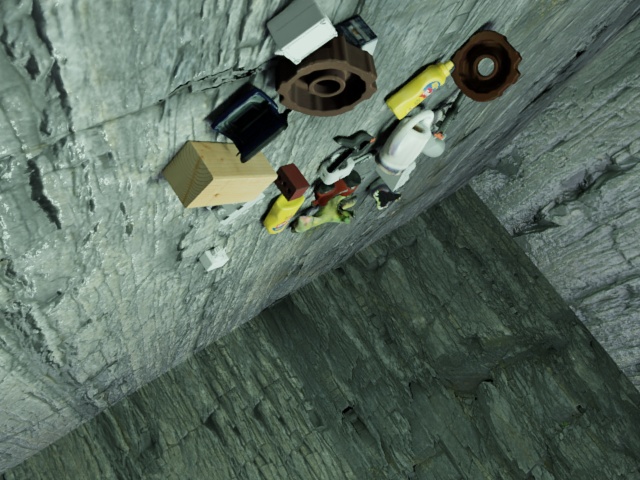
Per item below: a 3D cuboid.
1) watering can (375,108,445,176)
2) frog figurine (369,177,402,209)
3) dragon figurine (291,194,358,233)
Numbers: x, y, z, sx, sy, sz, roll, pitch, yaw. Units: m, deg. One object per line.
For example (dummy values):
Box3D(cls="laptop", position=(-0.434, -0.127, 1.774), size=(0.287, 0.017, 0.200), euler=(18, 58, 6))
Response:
Box3D(cls="watering can", position=(0.288, -0.317, 1.612), size=(0.352, 0.105, 0.220), euler=(-30, 159, -56))
Box3D(cls="frog figurine", position=(0.259, -0.212, 2.050), size=(0.135, 0.122, 0.163), euler=(-55, -165, 35))
Box3D(cls="dragon figurine", position=(0.005, -0.091, 1.801), size=(0.242, 0.122, 0.412), euler=(-20, -177, 13))
